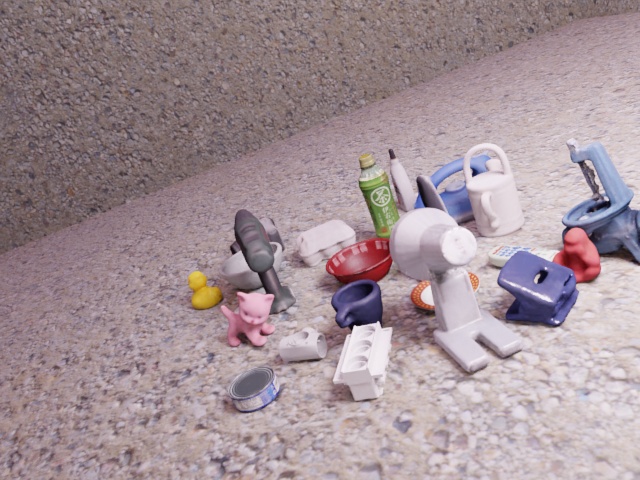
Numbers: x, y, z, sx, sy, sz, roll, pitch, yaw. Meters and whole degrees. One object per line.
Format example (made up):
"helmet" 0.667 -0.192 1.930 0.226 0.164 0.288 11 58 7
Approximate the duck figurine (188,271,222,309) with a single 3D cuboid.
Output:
"duck figurine" -0.294 0.119 1.425 0.078 0.086 0.104 -34 24 -30

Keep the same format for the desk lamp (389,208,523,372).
"desk lamp" 0.207 0.061 0.902 0.118 0.214 0.203 -24 21 -8

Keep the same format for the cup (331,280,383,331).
"cup" 0.070 0.138 1.012 0.091 0.095 0.118 -6 25 34

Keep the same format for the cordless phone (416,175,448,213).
"cordless phone" 0.238 -0.063 1.225 0.094 0.185 0.147 -24 21 -8

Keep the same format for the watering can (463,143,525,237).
"watering can" 0.363 -0.116 1.223 0.101 0.194 0.173 -18 21 8

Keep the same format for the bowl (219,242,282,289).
"bowl" -0.161 0.074 1.425 0.167 0.075 0.167 -18 21 7

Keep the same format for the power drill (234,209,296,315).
"power drill" -0.129 0.049 1.265 0.075 0.209 0.229 -24 21 -7

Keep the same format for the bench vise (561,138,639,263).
"bench vise" 0.496 -0.073 0.950 0.206 0.220 0.122 -6 25 35

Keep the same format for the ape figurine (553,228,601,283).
"ape figurine" 0.430 0.023 0.956 0.076 0.092 0.077 -28 22 -17

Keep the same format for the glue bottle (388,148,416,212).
"glue bottle" 0.211 -0.162 1.516 0.037 0.173 0.078 -24 21 -6

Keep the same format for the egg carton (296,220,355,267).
"egg carton" 0.013 0.005 1.437 0.150 0.069 0.107 -24 21 -7

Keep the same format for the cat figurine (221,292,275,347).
"cat figurine" -0.146 0.150 1.157 0.127 0.118 0.067 -8 24 31

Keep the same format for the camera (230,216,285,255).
"camera" -0.188 -0.001 1.604 0.137 0.101 0.142 -29 22 -19

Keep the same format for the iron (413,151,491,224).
"iron" 0.315 -0.121 1.357 0.258 0.142 0.118 -22 21 -3

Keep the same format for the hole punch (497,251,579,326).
"hole punch" 0.349 0.072 0.913 0.100 0.091 0.109 -1 29 43
